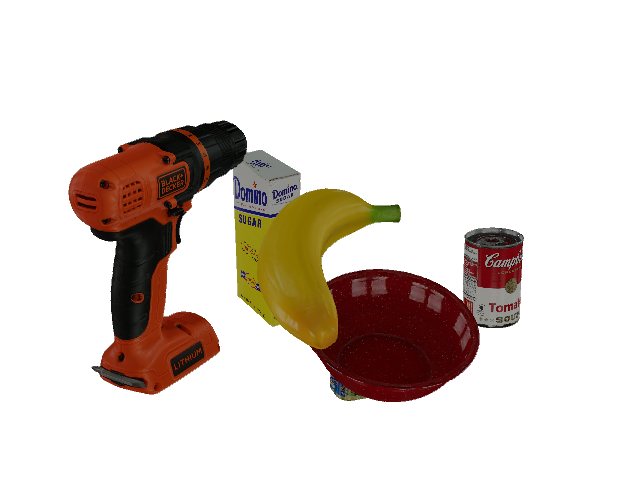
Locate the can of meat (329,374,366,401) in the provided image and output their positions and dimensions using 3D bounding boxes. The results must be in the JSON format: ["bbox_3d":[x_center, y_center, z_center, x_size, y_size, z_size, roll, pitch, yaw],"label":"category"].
[{"bbox_3d":[0.063,0.160,1.419,0.102,0.084,0.057,-6,26,-21],"label":"can of meat"}]

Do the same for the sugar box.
[{"bbox_3d":[-0.060,-0.003,1.188,0.048,0.176,0.093,-16,28,-26],"label":"sugar box"}]

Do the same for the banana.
[{"bbox_3d":[-0.002,0.006,0.637,0.070,0.037,0.197,3,24,15],"label":"banana"}]

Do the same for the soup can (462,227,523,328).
[{"bbox_3d":[0.201,0.043,1.247,0.068,0.102,0.068,-1,18,0],"label":"soup can"}]

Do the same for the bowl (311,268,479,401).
[{"bbox_3d":[0.062,0.097,0.984,0.162,0.055,0.162,4,38,-3],"label":"bowl"}]

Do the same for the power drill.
[{"bbox_3d":[-0.116,0.008,0.819,0.057,0.188,0.184,12,23,29],"label":"power drill"}]
